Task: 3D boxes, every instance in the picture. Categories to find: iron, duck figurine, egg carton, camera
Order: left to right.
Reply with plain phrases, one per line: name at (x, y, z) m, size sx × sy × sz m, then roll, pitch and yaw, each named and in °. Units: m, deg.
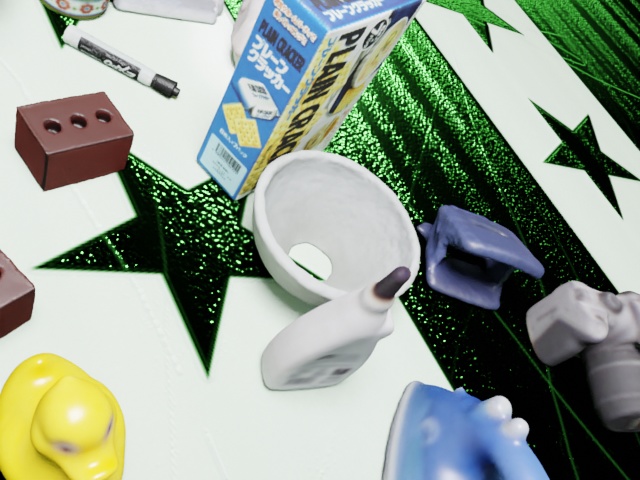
duck figurine at (-0.155, 0.111, 0.352) m, size 0.078 × 0.086 × 0.104 m, roll -19°, pitch 69°, yaw -39°
egg carton at (-0.050, -0.250, 0.690) m, size 0.107 × 0.069 × 0.150 m, roll 19°, pitch 50°, yaw -19°
iron at (0.124, 0.205, 0.415) m, size 0.119 × 0.141 × 0.258 m, roll 10°, pitch 53°, yaw -25°
camera at (0.316, 0.126, 0.617) m, size 0.143 × 0.100 × 0.137 m, roll 20°, pitch 50°, yaw -18°

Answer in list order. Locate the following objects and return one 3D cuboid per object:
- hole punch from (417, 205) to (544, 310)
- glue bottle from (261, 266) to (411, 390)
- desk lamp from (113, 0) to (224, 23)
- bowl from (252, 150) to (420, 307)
hole punch at (0.173, 0.007, 0.623) m, size 0.109 × 0.091 × 0.101 m, roll 19°, pitch 50°, yaw -18°
glue bottle at (0.019, 0.066, 0.430) m, size 0.078 × 0.173 × 0.037 m, roll 5°, pitch 55°, yaw -28°
desk lamp at (-0.113, -0.353, 0.628) m, size 0.204 × 0.213 × 0.118 m, roll -7°, pitch 62°, yaw -35°
bowl at (0.005, 0.002, 0.536) m, size 0.168 × 0.074 × 0.167 m, roll 16°, pitch 51°, yaw -21°
